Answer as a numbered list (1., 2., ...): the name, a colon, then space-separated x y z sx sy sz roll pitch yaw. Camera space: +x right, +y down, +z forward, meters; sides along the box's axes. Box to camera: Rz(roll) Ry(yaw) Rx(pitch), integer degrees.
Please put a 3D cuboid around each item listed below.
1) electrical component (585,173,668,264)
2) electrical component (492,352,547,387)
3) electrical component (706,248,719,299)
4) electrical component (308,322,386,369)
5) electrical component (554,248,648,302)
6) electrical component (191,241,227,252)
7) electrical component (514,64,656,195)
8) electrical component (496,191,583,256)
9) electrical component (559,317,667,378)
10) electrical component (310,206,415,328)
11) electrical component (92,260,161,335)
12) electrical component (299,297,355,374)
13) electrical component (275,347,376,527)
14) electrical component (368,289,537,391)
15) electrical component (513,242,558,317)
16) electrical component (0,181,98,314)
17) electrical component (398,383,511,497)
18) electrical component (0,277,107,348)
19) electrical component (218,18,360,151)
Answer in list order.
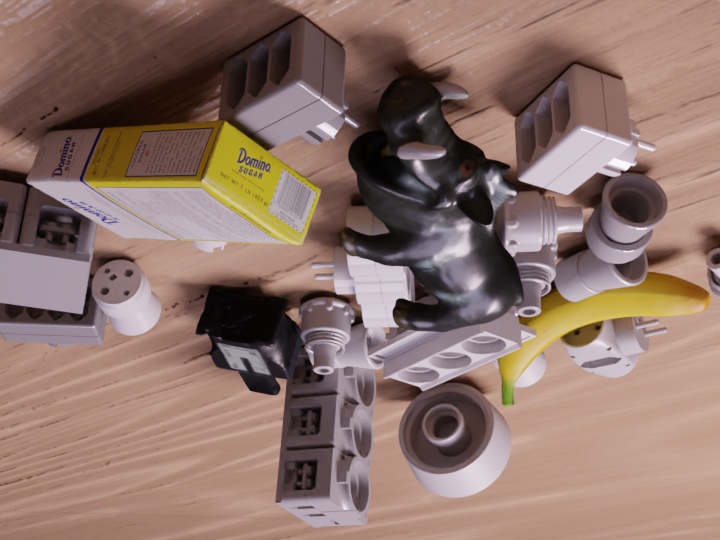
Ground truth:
1. electrical component: 0.184 -0.035 0.748 0.045 0.045 0.055 3 152 -2
2. electrical component: 0.138 0.074 0.955 0.045 0.045 0.055 -9 150 19
3. electrical component: 0.285 0.003 0.815 0.043 0.043 0.062 -21 143 37
4. electrical component: -0.013 0.069 0.962 0.065 0.044 0.044 -9 151 29
5. electrical component: 0.180 0.000 0.819 0.044 0.044 0.065 18 153 -28
6. electrical component: -0.106 -0.037 0.767 0.040 0.040 0.046 5 157 -7
7. electrical component: 0.145 -0.080 0.662 0.077 0.047 0.066 14 150 -22
8. electrical component: 0.124 -0.034 0.752 0.062 0.048 0.048 -2 152 2
9. electrical component: 0.221 0.056 0.917 0.079 0.043 0.077 -17 147 31
10. electrical component: 0.000 0.000 0.816 0.074 0.052 0.138 -2 152 7
11. electrical component: -0.191 0.022 0.878 0.045 0.045 0.055 -1 152 5
12. electrical component: -0.029 0.057 0.915 0.048 0.062 0.048 2 153 1
13. electrical component: -0.026 0.155 1.004 0.062 0.150 0.089 -8 151 21
14. electrical component: 0.075 0.049 0.892 0.079 0.063 0.121 21 147 -31
15. electrical component: 0.125 0.004 0.805 0.048 0.062 0.048 1 152 1
16. electrical component: -0.269 -0.024 0.776 0.150 0.061 0.089 9 151 -13
17. electrical component: 0.090 0.163 1.066 0.108 0.108 0.060 -9 144 20
18. electrical component: -0.257 0.042 0.916 0.083 0.047 0.075 2 152 -1
19. electrical component: -0.033 -0.099 0.636 0.066 0.047 0.077 -21 145 36
